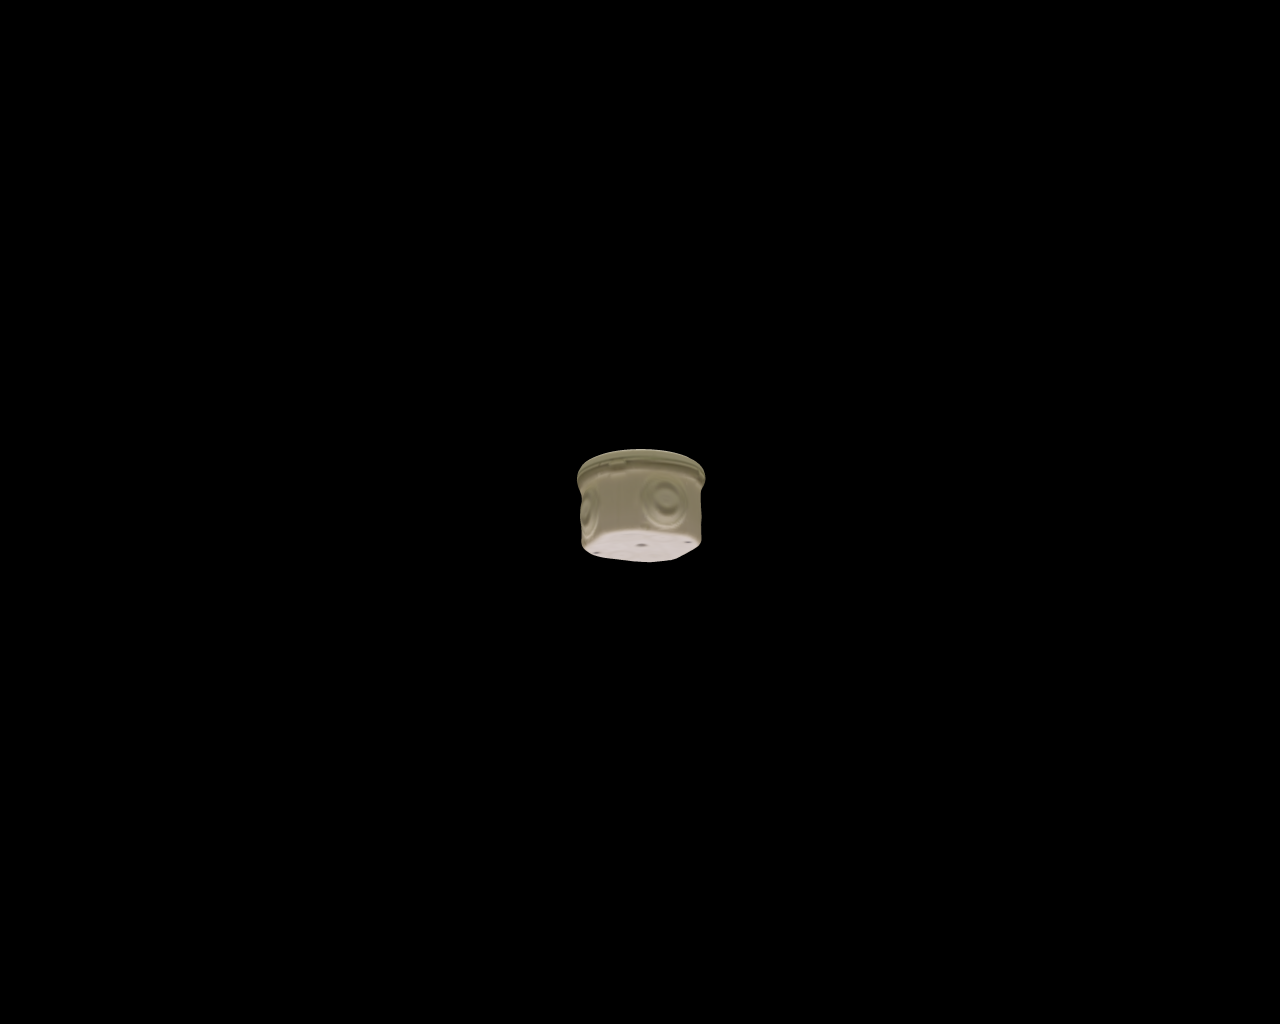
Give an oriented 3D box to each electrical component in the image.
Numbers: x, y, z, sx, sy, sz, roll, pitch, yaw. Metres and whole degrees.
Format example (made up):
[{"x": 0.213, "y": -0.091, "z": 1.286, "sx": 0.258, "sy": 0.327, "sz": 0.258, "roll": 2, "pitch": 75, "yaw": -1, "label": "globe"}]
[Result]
[{"x": 0.001, "y": -0.003, "z": 0.650, "sx": 0.080, "sy": 0.051, "sz": 0.080, "roll": 0, "pitch": -18, "yaw": 0, "label": "electrical component"}]
